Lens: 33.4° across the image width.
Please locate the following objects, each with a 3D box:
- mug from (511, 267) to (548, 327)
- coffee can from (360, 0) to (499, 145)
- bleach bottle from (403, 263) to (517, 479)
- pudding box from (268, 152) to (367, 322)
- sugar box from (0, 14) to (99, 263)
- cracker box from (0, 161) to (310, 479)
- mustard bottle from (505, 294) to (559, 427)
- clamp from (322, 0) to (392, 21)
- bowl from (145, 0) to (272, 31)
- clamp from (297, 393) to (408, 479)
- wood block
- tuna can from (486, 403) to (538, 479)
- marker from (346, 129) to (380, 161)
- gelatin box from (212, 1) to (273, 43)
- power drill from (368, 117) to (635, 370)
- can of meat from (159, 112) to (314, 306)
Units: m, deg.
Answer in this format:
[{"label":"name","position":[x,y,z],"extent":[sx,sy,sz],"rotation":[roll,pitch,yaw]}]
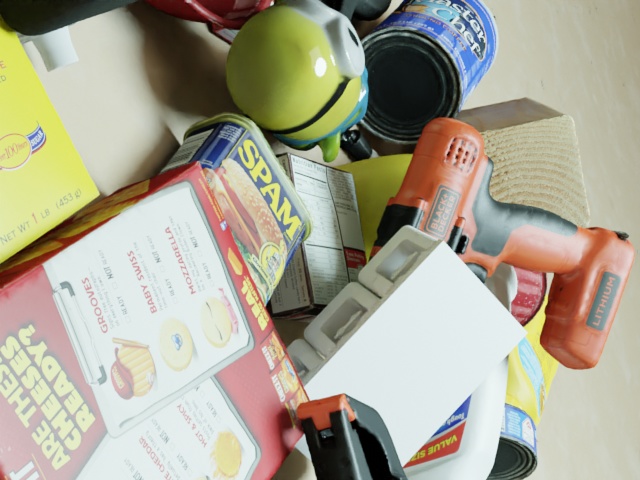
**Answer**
[{"label":"mug","position":[0.136,0.046,0.940],"extent":[0.081,0.093,0.117],"rotation":[13,101,-53]},{"label":"coffee can","position":[0.091,-0.156,0.929],"extent":[0.103,0.103,0.140],"rotation":[64,30,-17]},{"label":"bleach bottle","position":[0.097,0.130,0.798],"extent":[0.068,0.103,0.250],"rotation":[59,29,-50]},{"label":"pudding box","position":[-0.005,0.001,0.752],"extent":[0.089,0.039,0.113],"rotation":[12,64,-57]},{"label":"sugar box","position":[-0.177,-0.077,0.482],"extent":[0.176,0.048,0.093],"rotation":[66,30,-16]},{"label":"cracker box","position":[-0.100,0.075,0.515],"extent":[0.164,0.072,0.213],"rotation":[66,31,-12]},{"label":"mustard bottle","position":[0.182,0.123,0.995],"extent":[0.191,0.058,0.096],"rotation":[-52,128,-56]},{"label":"clamp","position":[0.020,-0.222,0.907],"extent":[0.209,0.036,0.164],"rotation":[-13,90,-60]},{"label":"bowl","position":[-0.095,-0.202,0.677],"extent":[0.162,0.055,0.162],"rotation":[34,49,-49]},{"label":"clamp","position":[0.037,0.148,0.608],"extent":[0.120,0.039,0.171],"rotation":[-76,146,-66]},{"label":"wood block","position":[0.160,-0.064,0.909],"extent":[0.206,0.090,0.091],"rotation":[-76,155,-79]},{"label":"tuna can","position":[0.132,0.164,0.860],"extent":[0.086,0.086,0.033],"rotation":[48,36,-39]},{"label":"marker","position":[0.054,-0.052,0.901],"extent":[0.121,0.020,0.020],"rotation":[46,39,-40]},{"label":"gelatin box","position":[-0.043,-0.171,0.778],"extent":[0.089,0.030,0.073],"rotation":[24,55,-54]},{"label":"power drill","position":[0.122,0.029,0.757],"extent":[0.187,0.057,0.184],"rotation":[23,86,-22]},{"label":"can of meat","position":[-0.058,-0.012,0.648],"extent":[0.102,0.058,0.083],"rotation":[59,35,-24]}]
